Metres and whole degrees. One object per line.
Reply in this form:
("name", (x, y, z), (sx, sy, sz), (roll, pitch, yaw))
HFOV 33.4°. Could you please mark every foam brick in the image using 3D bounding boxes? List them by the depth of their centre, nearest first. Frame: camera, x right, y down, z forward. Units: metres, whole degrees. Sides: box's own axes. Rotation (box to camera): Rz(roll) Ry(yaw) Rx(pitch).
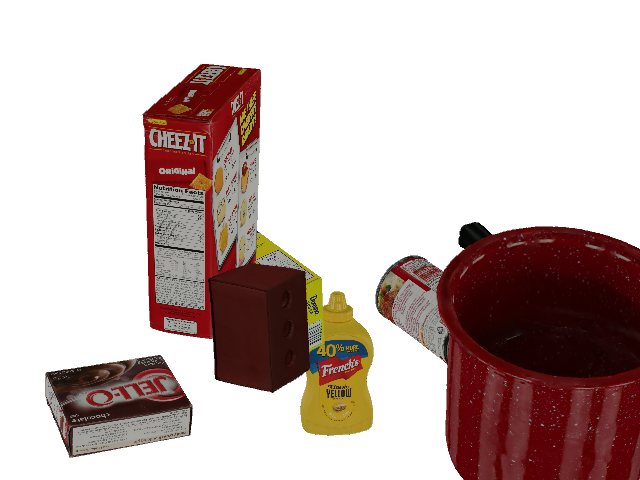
("foam brick", (-0.043, 0.061, 0.766), (0.051, 0.078, 0.052), (6, 18, 32))

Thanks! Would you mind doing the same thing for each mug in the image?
("mug", (0.102, 0.055, 0.415), (0.117, 0.081, 0.093), (8, 37, 14))

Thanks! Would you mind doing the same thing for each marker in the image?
("marker", (0.120, 0.024, 0.621), (0.020, 0.020, 0.121), (0, 31, -35))

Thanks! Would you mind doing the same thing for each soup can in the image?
("soup can", (0.108, 0.065, 0.975), (0.068, 0.068, 0.102), (0, 24, -38))

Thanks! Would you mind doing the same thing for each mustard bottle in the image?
("mustard bottle", (0.022, 0.160, 1.410), (0.096, 0.192, 0.058), (-1, 16, -5))

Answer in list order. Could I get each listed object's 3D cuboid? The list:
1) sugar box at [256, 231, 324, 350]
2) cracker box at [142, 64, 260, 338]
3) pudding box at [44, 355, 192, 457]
("sugar box", (-0.065, 0.044, 1.173), (0.048, 0.093, 0.176), (-23, 40, -28))
("cracker box", (-0.110, -0.041, 1.006), (0.072, 0.214, 0.164), (7, 26, 10))
("pudding box", (-0.181, 0.147, 0.957), (0.113, 0.039, 0.090), (-9, 27, -24))
